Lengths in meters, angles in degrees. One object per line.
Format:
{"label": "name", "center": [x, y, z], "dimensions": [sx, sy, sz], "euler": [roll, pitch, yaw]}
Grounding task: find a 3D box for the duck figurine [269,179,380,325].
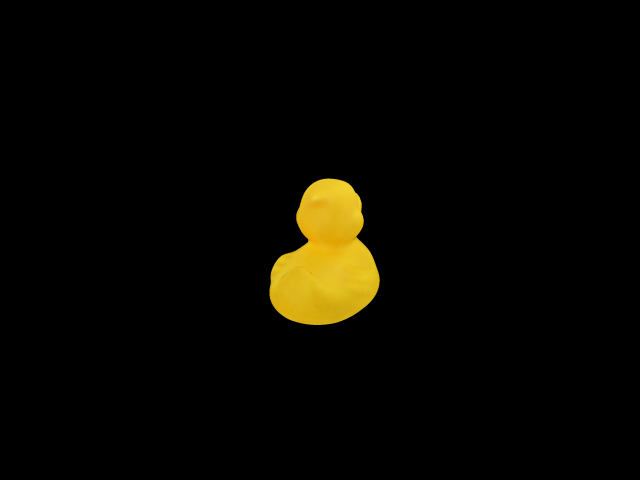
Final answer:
{"label": "duck figurine", "center": [0.004, 0.001, 0.400], "dimensions": [0.077, 0.086, 0.105], "euler": [11, 29, 21]}
